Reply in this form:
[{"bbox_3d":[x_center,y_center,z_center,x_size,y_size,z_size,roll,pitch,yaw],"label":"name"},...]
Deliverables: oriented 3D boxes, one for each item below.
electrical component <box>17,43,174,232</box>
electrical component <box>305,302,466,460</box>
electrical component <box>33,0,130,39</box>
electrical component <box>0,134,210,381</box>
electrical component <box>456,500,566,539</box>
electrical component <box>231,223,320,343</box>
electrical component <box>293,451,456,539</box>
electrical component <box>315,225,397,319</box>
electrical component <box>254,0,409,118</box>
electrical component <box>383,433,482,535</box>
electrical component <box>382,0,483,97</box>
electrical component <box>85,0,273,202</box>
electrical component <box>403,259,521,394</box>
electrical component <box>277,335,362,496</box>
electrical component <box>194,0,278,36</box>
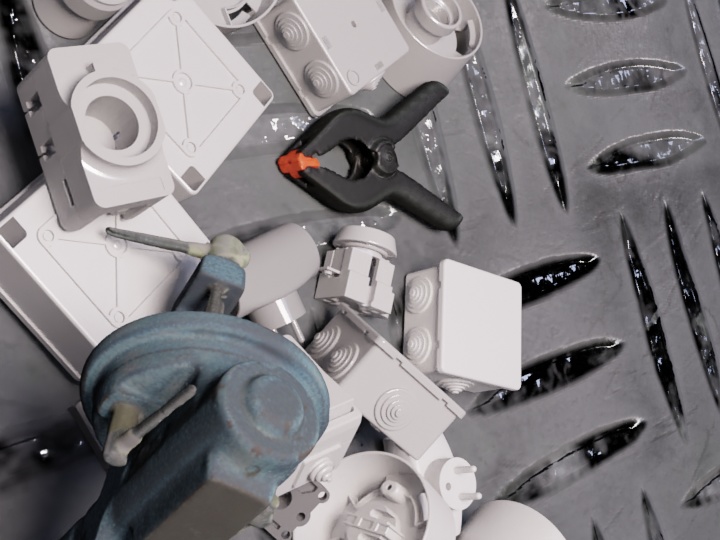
[{"bbox_3d":[-0.144,-0.074,0.592,0.050,0.056,0.089,-16,86,-40],"label":"electrical component"},{"bbox_3d":[0.014,0.077,0.745,0.100,0.100,0.048,43,88,-24],"label":"electrical component"},{"bbox_3d":[-0.172,-0.175,0.672,0.045,0.055,0.045,12,71,-39],"label":"electrical component"},{"bbox_3d":[-0.158,-0.009,0.641,0.108,0.056,0.108,53,51,-18],"label":"electrical component"},{"bbox_3d":[0.106,0.226,0.787,0.064,0.099,0.099,-37,104,-35],"label":"electrical component"},{"bbox_3d":[-0.062,0.017,0.728,0.077,0.044,0.079,-30,99,-42],"label":"electrical component"},{"bbox_3d":[0.012,0.176,0.719,0.064,0.099,0.099,44,54,-33],"label":"electrical component"},{"bbox_3d":[0.000,0.000,0.788,0.066,0.048,0.055,23,72,-35],"label":"electrical component"},{"bbox_3d":[-0.019,-0.178,0.815,0.100,0.048,0.099,-44,108,-40],"label":"electrical component"},{"bbox_3d":[0.056,0.154,0.773,0.043,0.079,0.077,-6,83,-42],"label":"electrical component"},{"bbox_3d":[0.051,-0.198,0.889,0.099,0.064,0.099,15,59,-27],"label":"electrical component"},{"bbox_3d":[-0.128,-0.113,0.695,0.108,0.056,0.108,48,52,-21],"label":"electrical component"},{"bbox_3d":[0.080,0.047,0.843,0.100,0.048,0.099,17,68,-38],"label":"electrical component"},{"bbox_3d":[-0.046,0.093,0.681,0.062,0.061,0.096,-17,52,-43],"label":"electrical component"},{"bbox_3d":[-0.102,-0.211,0.738,0.099,0.064,0.099,13,70,-39],"label":"electrical component"}]
